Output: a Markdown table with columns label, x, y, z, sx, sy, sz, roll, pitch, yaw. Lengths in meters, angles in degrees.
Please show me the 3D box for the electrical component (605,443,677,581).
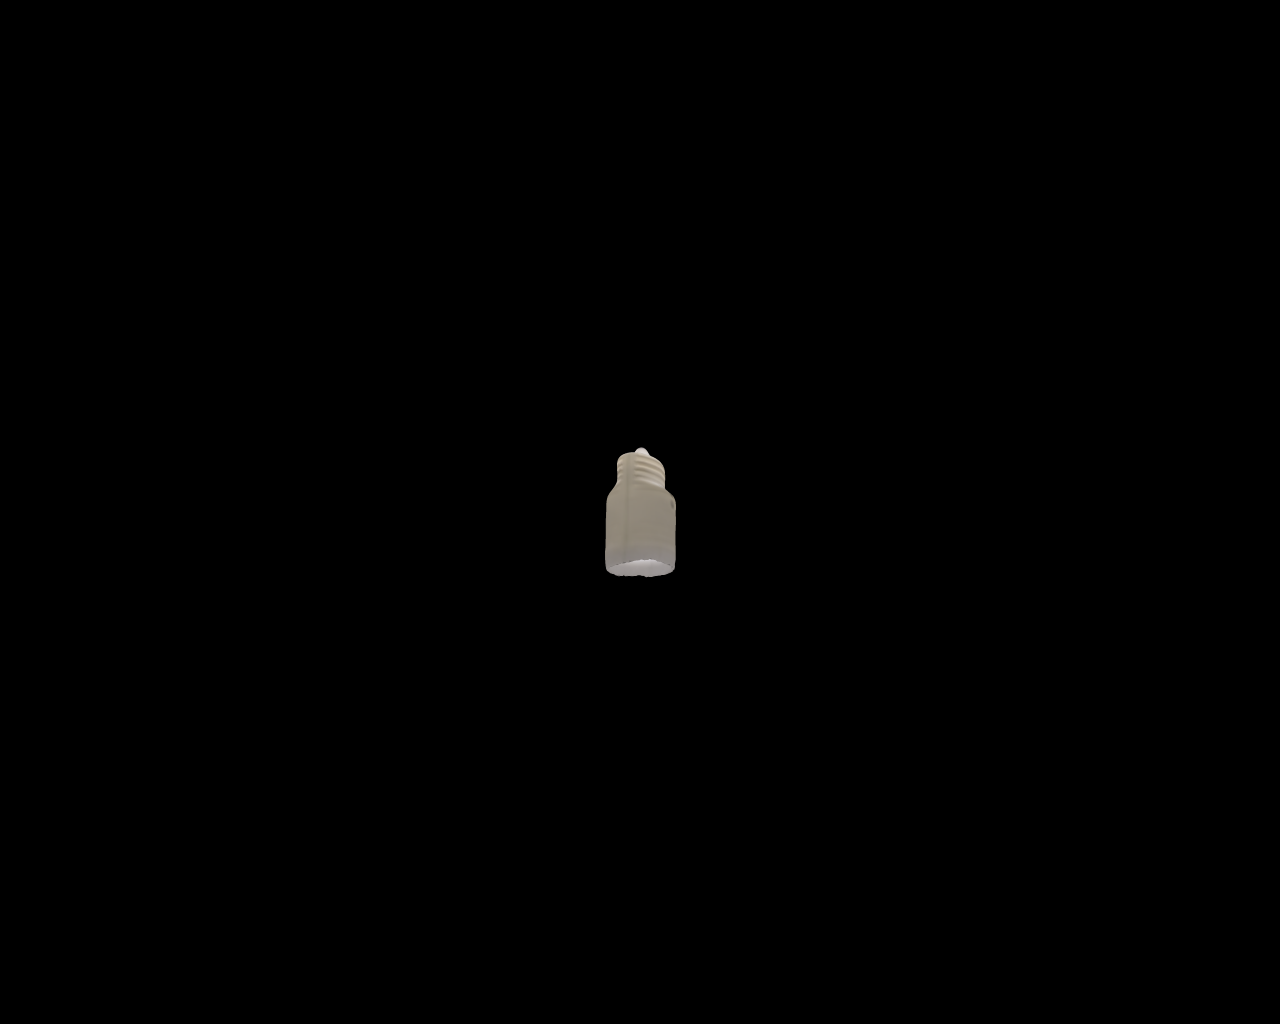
| label | x | y | z | sx | sy | sz | roll | pitch | yaw |
| --- | --- | --- | --- | --- | --- | --- | --- | --- | --- |
| electrical component | 0.001 | -0.003 | 0.650 | 0.043 | 0.081 | 0.043 | 0 | -18 | 0 |
